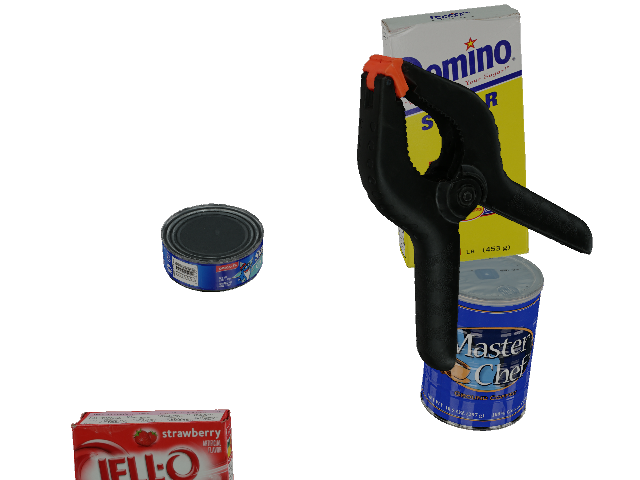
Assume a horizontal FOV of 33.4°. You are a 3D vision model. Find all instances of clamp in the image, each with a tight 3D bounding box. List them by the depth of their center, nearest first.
[{"bbox_3d":[0.064,-0.015,0.562,0.171,0.120,0.039,48,-16,-23],"label":"clamp"}]

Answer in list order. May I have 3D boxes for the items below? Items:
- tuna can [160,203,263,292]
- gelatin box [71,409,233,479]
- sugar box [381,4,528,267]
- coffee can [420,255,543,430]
[{"bbox_3d":[-0.090,0.006,0.898,0.086,0.034,0.086,1,35,-1],"label":"tuna can"},{"bbox_3d":[-0.094,0.136,0.608,0.089,0.073,0.030,-1,6,3],"label":"gelatin box"},{"bbox_3d":[0.097,-0.073,0.761,0.093,0.176,0.048,-8,22,-2],"label":"sugar box"},{"bbox_3d":[0.150,0.092,1.003,0.103,0.140,0.103,1,26,-1],"label":"coffee can"}]
